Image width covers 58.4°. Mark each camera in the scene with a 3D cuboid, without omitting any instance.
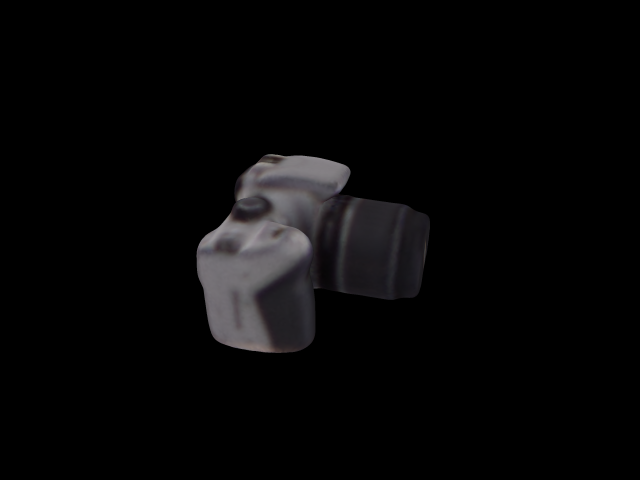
[{"bbox_3d":[0.004,0.001,0.400,0.136,0.101,0.143,8,32,14],"label":"camera"}]
